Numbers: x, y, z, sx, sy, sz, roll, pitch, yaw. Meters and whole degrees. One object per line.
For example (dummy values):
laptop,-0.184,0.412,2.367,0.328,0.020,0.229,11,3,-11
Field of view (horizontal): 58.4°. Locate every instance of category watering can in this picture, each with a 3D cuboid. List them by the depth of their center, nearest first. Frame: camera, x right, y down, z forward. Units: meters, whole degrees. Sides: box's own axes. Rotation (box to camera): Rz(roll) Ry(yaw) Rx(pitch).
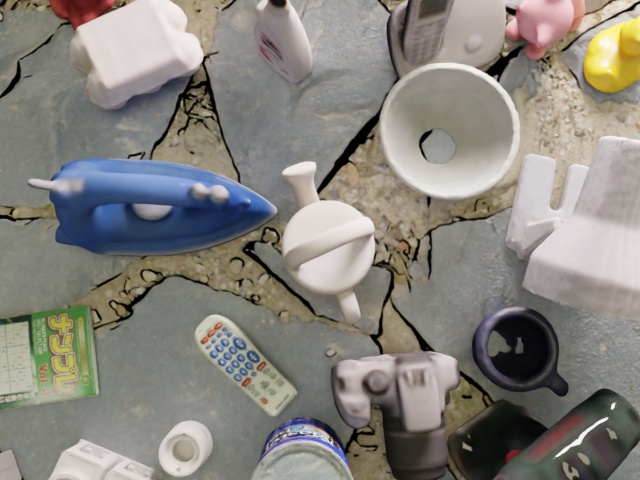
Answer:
watering can,0.004,0.003,0.616,0.101,0.194,0.173,-42,85,-6

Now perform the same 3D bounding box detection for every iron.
iron,-0.180,-0.047,0.644,0.258,0.141,0.119,0,82,-1

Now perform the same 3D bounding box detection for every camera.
camera,0.089,0.198,0.639,0.143,0.101,0.137,-5,82,-2

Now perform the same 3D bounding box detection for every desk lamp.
desk lamp,0.278,-0.015,0.616,0.118,0.213,0.203,13,82,1

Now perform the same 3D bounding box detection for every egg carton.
egg carton,-0.225,-0.229,0.704,0.150,0.069,0.107,-28,84,-5

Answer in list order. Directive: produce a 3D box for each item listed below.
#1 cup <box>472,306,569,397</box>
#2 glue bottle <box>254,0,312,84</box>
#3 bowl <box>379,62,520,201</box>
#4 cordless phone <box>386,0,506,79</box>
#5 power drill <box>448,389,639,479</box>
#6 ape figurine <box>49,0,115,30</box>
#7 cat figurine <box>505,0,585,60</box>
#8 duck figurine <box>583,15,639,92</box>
cup,0.222,0.131,0.654,0.117,0.095,0.092,41,83,4
glue bottle,-0.045,-0.244,0.658,0.078,0.173,0.037,41,83,4
bowl,0.150,-0.123,0.697,0.167,0.074,0.167,0,82,-1
cordless phone,0.155,-0.264,0.660,0.147,0.185,0.094,-20,83,-4
power drill,0.203,0.232,0.583,0.230,0.208,0.075,-35,84,-5
ape figurine,-0.298,-0.311,0.702,0.078,0.092,0.076,-2,82,-1
cat figurine,0.285,-0.281,0.700,0.128,0.117,0.067,-43,85,-6
duck figurine,0.385,-0.240,0.713,0.077,0.086,0.104,37,83,4
